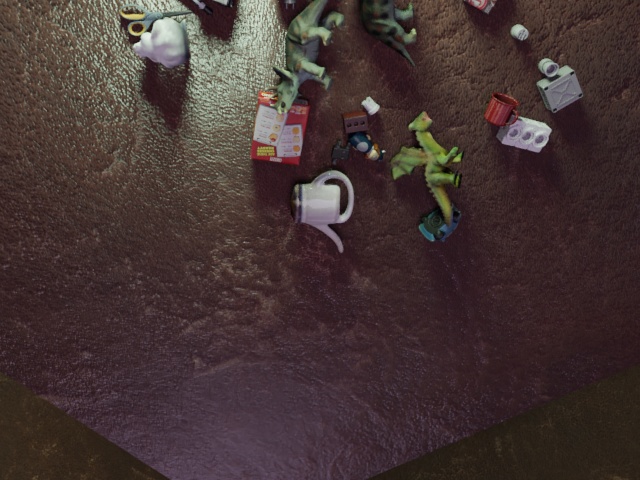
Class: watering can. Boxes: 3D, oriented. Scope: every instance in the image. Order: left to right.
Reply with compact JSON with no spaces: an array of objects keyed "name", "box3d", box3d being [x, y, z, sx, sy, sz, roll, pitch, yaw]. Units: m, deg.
[{"name":"watering can","box3d":[0.006,-0.093,1.843,0.224,0.106,0.340,1,124,-5]}]

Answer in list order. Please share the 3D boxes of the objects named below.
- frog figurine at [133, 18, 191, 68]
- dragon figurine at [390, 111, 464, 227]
[{"name":"frog figurine","box3d":[-0.455,-0.561,1.476,0.160,0.125,0.134,-12,145,-12]},{"name":"dragon figurine","box3d":[0.365,-0.239,1.785,0.243,0.124,0.402,11,119,19]}]
